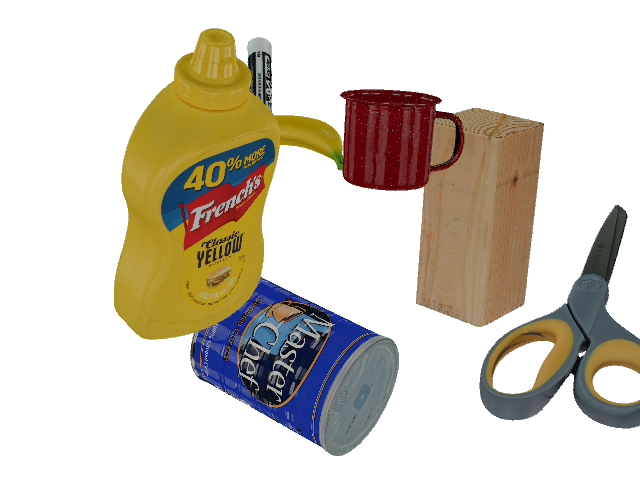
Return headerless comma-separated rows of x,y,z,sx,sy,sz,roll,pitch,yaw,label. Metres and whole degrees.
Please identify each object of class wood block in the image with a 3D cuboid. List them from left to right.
0.168,-0.026,1.135,0.090,0.206,0.090,20,27,38,wood block

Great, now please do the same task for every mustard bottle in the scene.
-0.068,-0.034,0.611,0.096,0.192,0.058,-23,51,-34,mustard bottle

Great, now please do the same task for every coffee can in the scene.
-0.021,0.099,0.878,0.140,0.103,0.102,24,12,29,coffee can

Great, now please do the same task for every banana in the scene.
-0.055,-0.127,1.307,0.198,0.037,0.069,7,39,17,banana

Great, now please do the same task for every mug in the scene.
0.075,-0.093,0.988,0.117,0.081,0.093,2,15,-3,mug

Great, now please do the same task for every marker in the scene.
-0.046,-0.104,0.810,0.020,0.121,0.020,-2,-34,-2,marker

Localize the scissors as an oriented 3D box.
0.158,0.038,0.566,0.096,0.016,0.201,19,40,35,scissors
